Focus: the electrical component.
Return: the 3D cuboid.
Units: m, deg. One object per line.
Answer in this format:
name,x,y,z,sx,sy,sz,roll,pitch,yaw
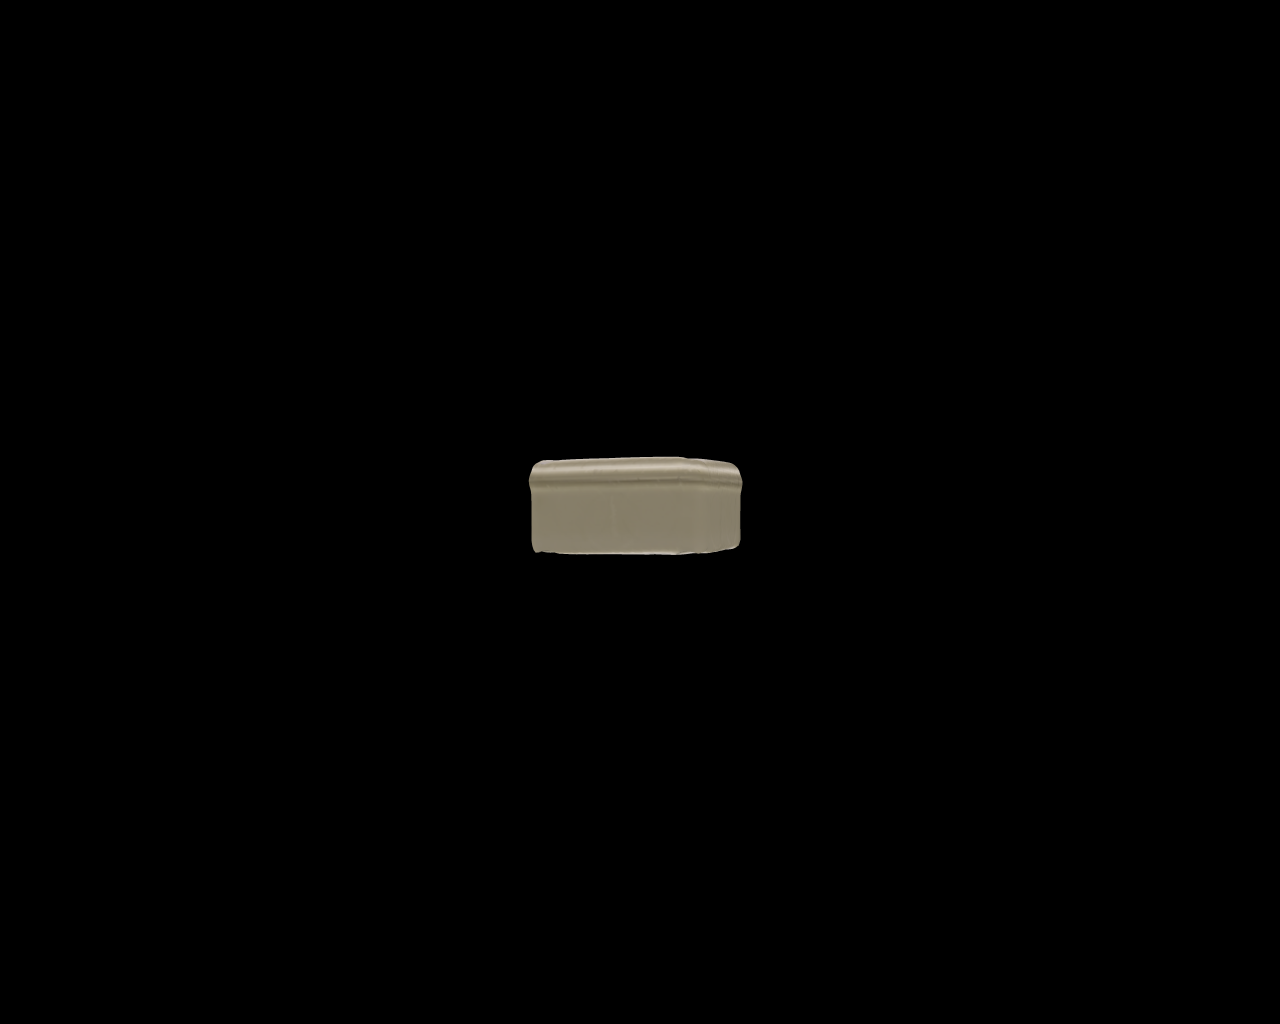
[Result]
electrical component,0.001,-0.003,0.650,0.109,0.056,0.109,0,0,17
